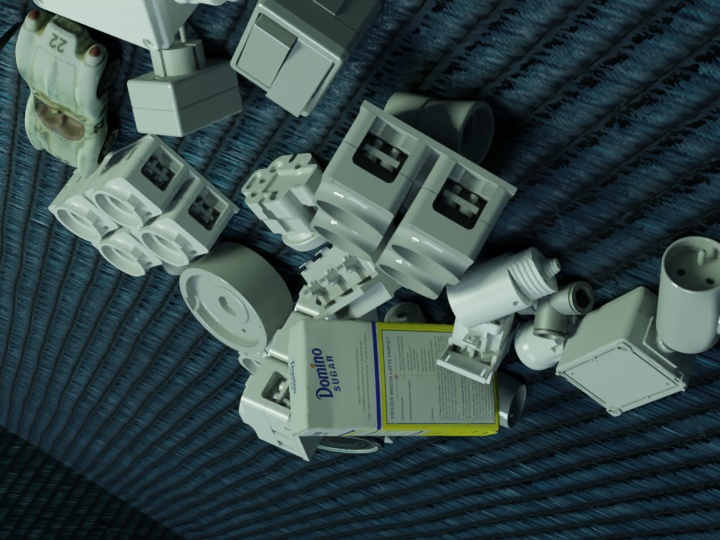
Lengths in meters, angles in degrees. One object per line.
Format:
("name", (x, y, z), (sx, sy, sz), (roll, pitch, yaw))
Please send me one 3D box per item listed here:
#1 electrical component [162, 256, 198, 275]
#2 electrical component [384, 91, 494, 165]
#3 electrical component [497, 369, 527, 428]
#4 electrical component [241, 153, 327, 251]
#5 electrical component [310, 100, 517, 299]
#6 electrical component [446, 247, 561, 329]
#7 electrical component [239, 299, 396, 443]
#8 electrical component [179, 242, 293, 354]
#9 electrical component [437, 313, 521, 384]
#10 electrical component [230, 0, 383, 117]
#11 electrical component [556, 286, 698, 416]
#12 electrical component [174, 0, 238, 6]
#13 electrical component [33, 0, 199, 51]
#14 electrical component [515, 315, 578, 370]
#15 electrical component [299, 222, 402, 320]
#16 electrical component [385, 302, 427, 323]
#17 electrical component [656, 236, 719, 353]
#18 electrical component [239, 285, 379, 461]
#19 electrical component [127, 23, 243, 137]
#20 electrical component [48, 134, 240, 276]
("electrical component", (-0.179, -0.018, 1.083), (0.035, 0.035, 0.061), (34, 152, -9))
("electrical component", (0.047, -0.093, 0.689), (0.065, 0.044, 0.044), (20, 153, 33))
("electrical component", (0.107, 0.104, 0.987), (0.077, 0.043, 0.079), (17, 152, 26))
("electrical component", (-0.048, -0.052, 0.849), (0.078, 0.058, 0.057), (1, 139, 47))
("electrical component", (0.028, -0.038, 0.727), (0.105, 0.060, 0.186), (30, 172, 1))
("electrical component", (0.110, 0.010, 0.795), (0.081, 0.043, 0.043), (-23, 128, 26))
("electrical component", (-0.043, 0.111, 1.144), (0.105, 0.060, 0.186), (-2, 140, 49))
("electrical component", (-0.115, 0.022, 1.047), (0.108, 0.060, 0.108), (28, 145, 22))
("electrical component", (0.099, 0.048, 0.863), (0.042, 0.081, 0.063), (22, 131, 16))
("electrical component", (-0.038, -0.140, 0.668), (0.062, 0.061, 0.096), (33, 155, -7))
("electrical component", (0.200, 0.055, 0.780), (0.062, 0.061, 0.096), (36, 147, -11))
("electrical component", (-0.086, -0.184, 0.661), (0.062, 0.048, 0.048), (14, 151, 17))
("electrical component", (-0.167, -0.208, 0.688), (0.109, 0.056, 0.108), (23, 154, 15))
("electrical component", (0.152, 0.055, 0.852), (0.040, 0.040, 0.046), (37, 150, -13))
("electrical component", (0.000, 0.000, 0.882), (0.063, 0.079, 0.121), (55, 153, 0))
("electrical component", (0.048, 0.060, 0.974), (0.044, 0.044, 0.065), (11, 144, 35))
("electrical component", (0.233, 0.022, 0.694), (0.079, 0.044, 0.077), (19, 152, 23))
("electrical component", (-0.045, 0.084, 0.988), (0.062, 0.150, 0.089), (21, 154, 19))
("electrical component", (-0.128, -0.142, 0.768), (0.047, 0.066, 0.076), (10, 119, 37))
("electrical component", (-0.212, -0.055, 1.018), (0.105, 0.060, 0.186), (42, 153, -24))
